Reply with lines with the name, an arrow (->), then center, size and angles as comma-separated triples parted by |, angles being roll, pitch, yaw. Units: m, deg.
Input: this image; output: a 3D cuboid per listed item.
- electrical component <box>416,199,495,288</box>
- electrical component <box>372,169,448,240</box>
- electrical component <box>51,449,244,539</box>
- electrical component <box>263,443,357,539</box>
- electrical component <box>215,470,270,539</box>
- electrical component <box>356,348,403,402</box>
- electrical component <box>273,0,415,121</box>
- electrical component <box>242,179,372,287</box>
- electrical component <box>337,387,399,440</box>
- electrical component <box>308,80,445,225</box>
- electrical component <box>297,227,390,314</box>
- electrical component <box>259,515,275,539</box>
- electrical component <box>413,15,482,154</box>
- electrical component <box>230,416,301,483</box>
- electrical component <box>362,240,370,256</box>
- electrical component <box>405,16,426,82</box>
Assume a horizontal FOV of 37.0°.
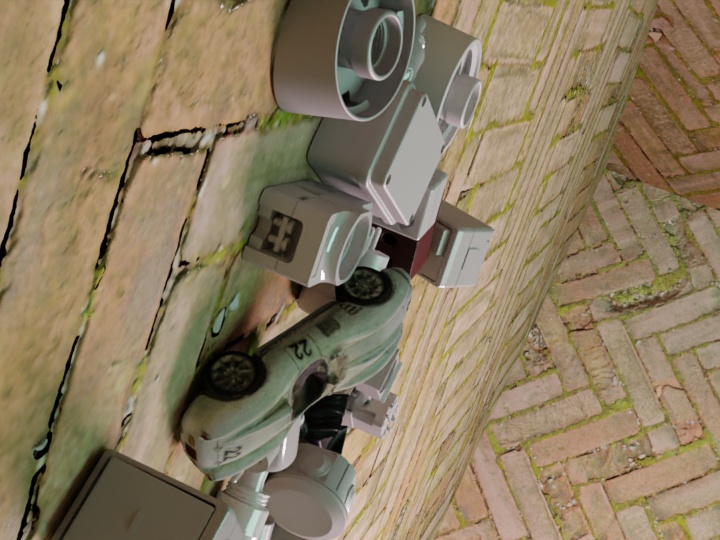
electrical component -> 0.066, -0.030, 1.012 | 0.061, 0.096, 0.061 | -2, 117, -44
electrical component -> 0.036, -0.068, 0.860 | 0.076, 0.066, 0.047 | -46, 155, -56
electrical component -> -0.109, 0.147, 0.584 | 0.061, 0.096, 0.061 | 85, 30, -61
electrical component -> -0.044, 0.197, 0.954 | 0.051, 0.080, 0.080 | -60, 166, -47
electrical component -> -0.089, 0.177, 0.822 | 0.043, 0.043, 0.062 | 53, 59, -74
electrical component -> 0.001, 0.084, 0.973 | 0.081, 0.064, 0.042 | 76, 38, -68
electrical component -> -0.011, -0.136, 0.629 | 0.099, 0.064, 0.099 | -40, 139, -47
electrical component -> -0.029, -0.024, 0.705 | 0.050, 0.056, 0.089 | -71, 166, 14
electrical component -> 0.004, 0.135, 1.070 | 0.081, 0.064, 0.042 | 84, 31, -62
electrical component -> 0.015, -0.085, 0.762 | 0.078, 0.057, 0.113 | -66, 164, -7
electrical component -> 0.000, 0.000, 0.860 | 0.073, 0.052, 0.138 | -69, 165, 8
electrical component -> -0.095, 0.231, 0.892 | 0.044, 0.044, 0.065 | -3, 110, -75
electrical component -> 0.061, -0.141, 0.853 | 0.108, 0.060, 0.108 | -60, 164, -29
electrical component -> -0.074, 0.121, 0.788 | 0.079, 0.044, 0.077 | -54, 161, -43
electrical component -> -0.013, -0.025, 0.791 | 0.062, 0.043, 0.043 | -38, 148, -66
electrical component -> 0.031, -0.157, 0.767 | 0.035, 0.035, 0.061 | 91, 23, -56
